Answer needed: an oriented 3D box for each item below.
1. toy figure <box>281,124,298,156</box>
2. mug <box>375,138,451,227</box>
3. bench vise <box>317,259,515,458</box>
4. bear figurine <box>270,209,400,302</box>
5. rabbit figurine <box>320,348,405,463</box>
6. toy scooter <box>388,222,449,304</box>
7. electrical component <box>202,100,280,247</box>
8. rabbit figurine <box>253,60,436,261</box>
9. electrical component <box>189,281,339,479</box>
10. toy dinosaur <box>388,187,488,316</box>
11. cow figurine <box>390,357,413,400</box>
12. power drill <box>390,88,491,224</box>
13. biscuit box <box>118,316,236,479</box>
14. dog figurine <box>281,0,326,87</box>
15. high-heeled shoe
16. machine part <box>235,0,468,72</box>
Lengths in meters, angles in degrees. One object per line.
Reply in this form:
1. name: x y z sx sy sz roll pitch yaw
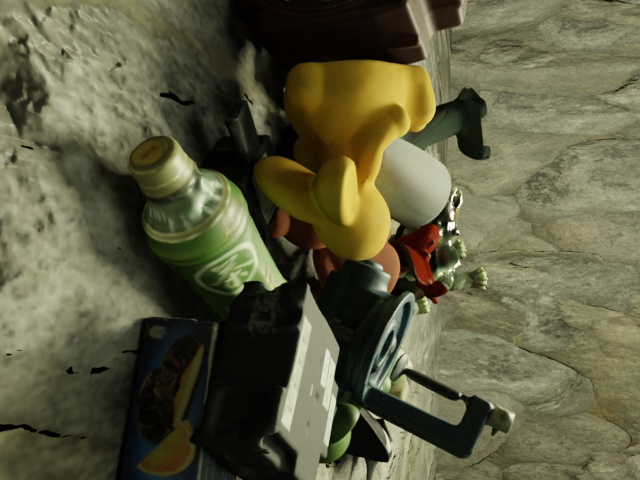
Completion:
1. toy figure: 0.030 -0.098 0.649 0.180 0.082 0.089 26 34 -42
2. mug: 0.077 -0.079 0.580 0.107 0.081 0.109 23 46 -43
3. bench vise: 0.055 0.141 0.514 0.223 0.241 0.128 -63 159 -13
4. bear figurine: 0.002 -0.002 0.609 0.195 0.132 0.120 42 71 -33
5. rabbit figurine: 0.026 0.198 0.662 0.159 0.121 0.170 37 71 -76
6. toy scooter: 0.094 0.058 0.689 0.075 0.184 0.135 43 8 -33
7. electrical component: -0.069 -0.055 0.449 0.119 0.048 0.075 72 26 -44
8. rabbit figurine: 0.027 -0.062 0.463 0.162 0.122 0.173 -27 117 -60
9. electrical component: -0.028 0.109 0.381 0.134 0.058 0.115 70 29 -50
10. toy dinosaur: 0.153 0.071 0.976 0.404 0.192 0.131 127 -40 -52
11. cow figurine: 0.100 0.191 0.891 0.195 0.085 0.127 -134 -113 -83
12. power drill: 0.145 -0.129 0.798 0.086 0.207 0.231 -128 -156 -65
13. biscuit box: -0.095 0.156 0.368 0.062 0.059 0.202 41 52 -68
14. dog figurine: -0.002 -0.249 0.597 0.172 0.121 0.190 -48 122 -68
15. high-heeled shoe: 0.085 0.308 0.910 0.145 0.086 0.248 -71 160 -48
16. machine part: 0.030 -0.260 0.489 0.087 0.202 0.201 41 53 -62
